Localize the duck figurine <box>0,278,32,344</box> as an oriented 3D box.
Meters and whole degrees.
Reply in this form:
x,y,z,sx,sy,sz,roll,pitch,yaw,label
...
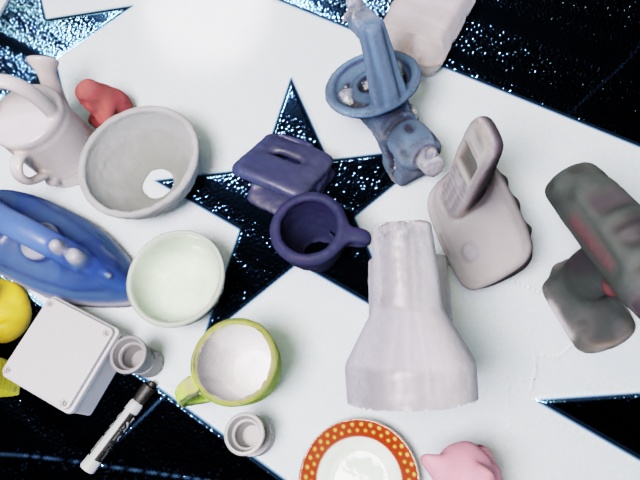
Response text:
x,y,z,sx,sy,sz,roll,pitch,yaw,label
-0.427,0.081,0.729,0.077,0.086,0.104,-44,68,-9,duck figurine

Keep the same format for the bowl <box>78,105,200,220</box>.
x,y,z,sx,sy,sz,roll,pitch,yaw,label
-0.233,-0.094,0.776,0.167,0.075,0.167,-3,68,8,bowl

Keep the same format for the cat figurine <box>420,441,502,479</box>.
x,y,z,sx,sy,sz,roll,pitch,yaw,label
0.158,0.246,0.555,0.067,0.118,0.127,-41,68,-9,cat figurine

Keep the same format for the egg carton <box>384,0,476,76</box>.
x,y,z,sx,sy,sz,roll,pitch,yaw,label
0.148,-0.307,0.807,0.107,0.069,0.150,23,73,17,egg carton

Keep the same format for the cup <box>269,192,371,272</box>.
x,y,z,sx,sy,sz,roll,pitch,yaw,label
0.006,0.002,0.689,0.117,0.095,0.092,7,69,12,cup

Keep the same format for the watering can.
x,y,z,sx,sy,sz,roll,pitch,yaw,label
-0.382,-0.164,0.762,0.101,0.194,0.172,-19,66,1,watering can

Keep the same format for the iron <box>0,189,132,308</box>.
x,y,z,sx,sy,sz,roll,pitch,yaw,label
-0.342,0.004,0.717,0.257,0.141,0.119,21,73,16,iron

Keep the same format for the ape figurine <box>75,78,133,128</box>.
x,y,z,sx,sy,sz,roll,pitch,yaw,label
-0.317,-0.198,0.822,0.076,0.092,0.077,-20,66,0,ape figurine

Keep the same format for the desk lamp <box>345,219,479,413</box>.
x,y,z,sx,sy,sz,roll,pitch,yaw,label
0.087,0.080,0.581,0.118,0.214,0.203,-4,68,8,desk lamp

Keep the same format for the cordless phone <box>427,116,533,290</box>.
x,y,z,sx,sy,sz,roll,pitch,yaw,label
0.180,-0.037,0.629,0.094,0.185,0.147,-22,66,0,cordless phone

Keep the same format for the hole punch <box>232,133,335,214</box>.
x,y,z,sx,sy,sz,roll,pitch,yaw,label
-0.046,-0.091,0.737,0.108,0.091,0.101,23,73,17,hole punch

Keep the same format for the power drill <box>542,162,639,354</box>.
x,y,z,sx,sy,sz,roll,pitch,yaw,label
0.295,0.044,0.566,0.075,0.209,0.229,-24,66,-1,power drill

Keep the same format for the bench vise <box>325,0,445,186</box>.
x,y,z,sx,sy,sz,roll,pitch,yaw,label
0.089,-0.180,0.682,0.207,0.220,0.121,39,79,21,bench vise
